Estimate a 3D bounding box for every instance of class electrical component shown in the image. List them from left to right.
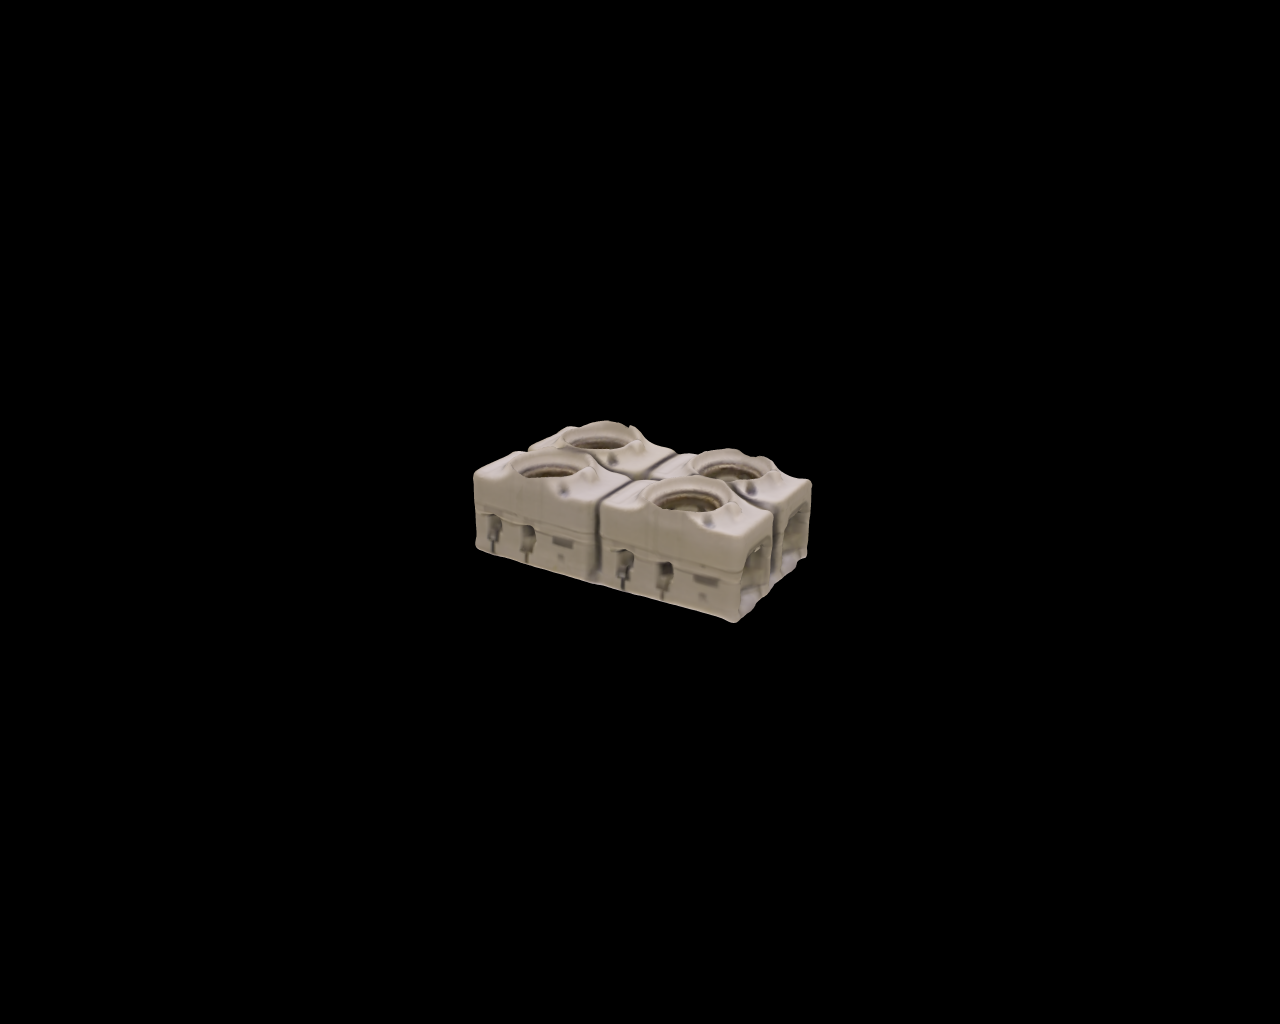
[{"bbox_3d":[0.001,-0.003,0.650,0.186,0.060,0.106,14,27,29],"label":"electrical component"}]
